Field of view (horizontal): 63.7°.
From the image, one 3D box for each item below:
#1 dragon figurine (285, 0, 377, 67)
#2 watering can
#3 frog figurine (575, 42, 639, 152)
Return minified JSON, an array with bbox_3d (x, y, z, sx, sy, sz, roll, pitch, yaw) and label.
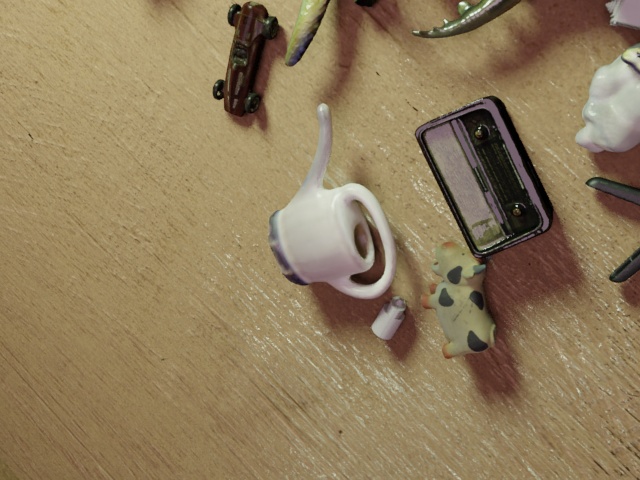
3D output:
[{"bbox_3d":[0.019,-0.489,0.778,0.404,0.122,0.246,-41,71,28],"label":"dragon figurine"},{"bbox_3d":[0.003,-0.046,0.908,0.222,0.105,0.345,-18,101,29],"label":"watering can"},{"bbox_3d":[0.427,-0.180,0.690,0.138,0.125,0.156,22,152,7],"label":"frog figurine"}]
